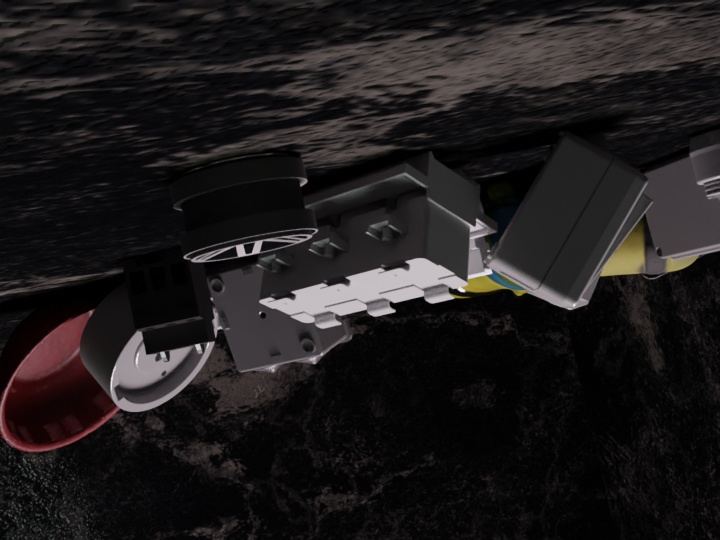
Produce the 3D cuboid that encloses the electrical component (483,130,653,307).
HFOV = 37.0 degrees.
[{"bbox_3d":[0.119,-0.030,0.594,0.061,0.096,0.062,30,180,5],"label":"electrical component"}]

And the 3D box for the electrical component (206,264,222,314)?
[{"bbox_3d":[-0.117,0.016,0.905,0.043,0.043,0.062,-13,175,9],"label":"electrical component"}]

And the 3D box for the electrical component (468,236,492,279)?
[{"bbox_3d":[0.017,-0.015,0.695,0.121,0.063,0.079,-13,176,13],"label":"electrical component"}]

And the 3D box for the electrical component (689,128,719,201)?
[{"bbox_3d":[0.247,-0.063,0.719,0.043,0.062,0.043,-12,177,-1],"label":"electrical component"}]

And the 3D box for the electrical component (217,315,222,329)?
[{"bbox_3d":[-0.117,0.026,0.988,0.080,0.051,0.080,-12,177,-1],"label":"electrical component"}]

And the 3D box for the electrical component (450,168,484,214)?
[{"bbox_3d":[0.037,-0.034,0.632,0.062,0.043,0.043,-13,177,35],"label":"electrical component"}]

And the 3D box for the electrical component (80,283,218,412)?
[{"bbox_3d":[-0.176,0.054,0.874,0.060,0.108,0.108,36,-156,28],"label":"electrical component"}]

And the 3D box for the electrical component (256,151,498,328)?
[{"bbox_3d":[0.002,-0.012,0.587,0.121,0.063,0.079,-15,150,39],"label":"electrical component"}]

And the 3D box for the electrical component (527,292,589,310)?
[{"bbox_3d":[0.181,-0.006,1.077,0.109,0.056,0.109,23,-171,18],"label":"electrical component"}]

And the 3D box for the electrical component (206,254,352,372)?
[{"bbox_3d":[-0.066,0.029,0.851,0.100,0.099,0.048,-14,-171,29],"label":"electrical component"}]

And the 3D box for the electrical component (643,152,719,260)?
[{"bbox_3d":[0.270,-0.054,0.822,0.057,0.078,0.113,-14,177,-16],"label":"electrical component"}]
